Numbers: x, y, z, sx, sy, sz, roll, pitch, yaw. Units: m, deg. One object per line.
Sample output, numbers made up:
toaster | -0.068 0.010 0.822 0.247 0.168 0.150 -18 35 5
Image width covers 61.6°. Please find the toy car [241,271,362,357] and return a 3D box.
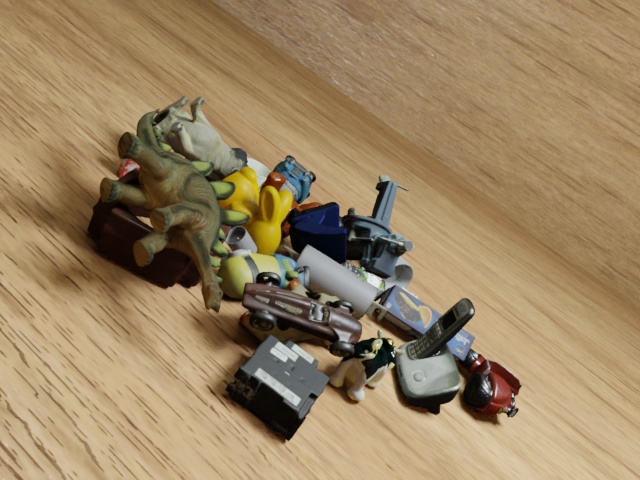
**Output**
toy car | -0.022 0.111 0.816 0.202 0.053 0.089 25 49 -22

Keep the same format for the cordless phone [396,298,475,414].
cordless phone | 0.222 0.199 0.949 0.088 0.184 0.147 31 23 -15

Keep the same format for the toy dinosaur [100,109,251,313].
toy dinosaur | -0.229 -0.080 0.834 0.198 0.105 0.472 14 38 -50

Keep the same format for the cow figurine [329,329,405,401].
cow figurine | 0.091 0.195 0.905 0.068 0.098 0.167 35 23 21

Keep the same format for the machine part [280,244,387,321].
machine part | 0.025 0.083 1.063 0.243 0.079 0.079 32 24 0

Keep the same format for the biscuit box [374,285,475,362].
biscuit box | 0.216 0.173 1.110 0.203 0.063 0.059 33 -18 -1

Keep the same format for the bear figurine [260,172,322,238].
bear figurine | -0.047 -0.062 1.201 0.196 0.132 0.120 4 50 -38

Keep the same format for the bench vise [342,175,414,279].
bench vise | 0.131 -0.040 1.210 0.129 0.240 0.224 25 -16 -25

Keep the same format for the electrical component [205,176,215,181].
electrical component | -0.254 -0.106 1.125 0.102 0.045 0.078 14 28 -36

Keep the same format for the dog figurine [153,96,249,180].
dog figurine | -0.254 -0.189 1.126 0.173 0.121 0.190 20 -26 47

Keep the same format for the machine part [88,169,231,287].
machine part | -0.263 -0.022 0.902 0.201 0.087 0.201 28 24 -8

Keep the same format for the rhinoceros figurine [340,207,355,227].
rhinoceros figurine | 0.087 -0.025 1.353 0.190 0.073 0.112 11 30 -39

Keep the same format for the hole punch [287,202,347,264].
hole punch | -0.002 -0.003 1.108 0.116 0.142 0.092 -15 55 -9

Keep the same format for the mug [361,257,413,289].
mug | 0.146 0.068 1.259 0.109 0.080 0.107 -15 32 -15

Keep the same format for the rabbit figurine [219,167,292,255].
rabbit figurine | -0.129 -0.049 1.073 0.173 0.162 0.122 59 18 14

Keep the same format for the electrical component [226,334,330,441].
electrical component | -0.054 0.201 0.765 0.115 0.058 0.134 38 24 7

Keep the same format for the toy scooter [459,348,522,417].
toy scooter | 0.348 0.293 1.065 0.135 0.075 0.184 32 19 -5

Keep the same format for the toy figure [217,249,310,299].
toy figure | -0.096 0.065 0.948 0.180 0.082 0.089 16 27 -39

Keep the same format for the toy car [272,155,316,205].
toy car | -0.081 -0.125 1.294 0.109 0.161 0.103 39 67 -4

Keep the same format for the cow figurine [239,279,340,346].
cow figurine | -0.024 0.132 0.901 0.127 0.085 0.195 46 30 23
